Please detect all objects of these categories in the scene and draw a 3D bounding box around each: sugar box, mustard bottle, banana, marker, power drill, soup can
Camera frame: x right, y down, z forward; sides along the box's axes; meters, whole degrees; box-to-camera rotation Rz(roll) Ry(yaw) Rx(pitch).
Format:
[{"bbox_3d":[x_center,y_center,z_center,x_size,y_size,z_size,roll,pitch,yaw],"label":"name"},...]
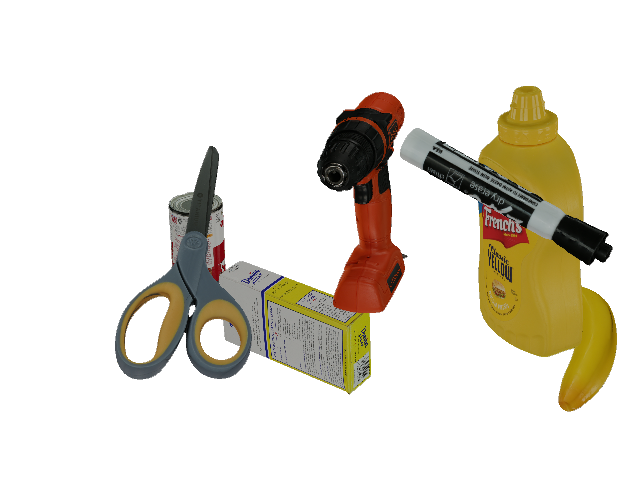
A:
[{"bbox_3d":[-0.028,0.091,1.156,0.176,0.093,0.048,22,38,33],"label":"sugar box"},{"bbox_3d":[0.149,-0.018,0.767,0.058,0.192,0.096,-15,29,-17],"label":"mustard bottle"},{"bbox_3d":[0.252,0.094,1.028,0.070,0.037,0.197,-29,22,18],"label":"banana"},{"bbox_3d":[0.096,-0.023,0.553,0.121,0.020,0.020,32,12,20],"label":"marker"},{"bbox_3d":[0.041,-0.030,1.000,0.057,0.188,0.184,7,27,17],"label":"power drill"},{"bbox_3d":[-0.153,-0.001,1.320,0.068,0.102,0.068,0,26,0],"label":"soup can"}]

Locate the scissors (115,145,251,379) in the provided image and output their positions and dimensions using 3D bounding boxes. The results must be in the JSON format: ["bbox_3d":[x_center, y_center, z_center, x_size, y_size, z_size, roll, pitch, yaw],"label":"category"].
[{"bbox_3d":[-0.072,0.017,0.730,0.096,0.201,0.016,20,-38,7],"label":"scissors"}]
